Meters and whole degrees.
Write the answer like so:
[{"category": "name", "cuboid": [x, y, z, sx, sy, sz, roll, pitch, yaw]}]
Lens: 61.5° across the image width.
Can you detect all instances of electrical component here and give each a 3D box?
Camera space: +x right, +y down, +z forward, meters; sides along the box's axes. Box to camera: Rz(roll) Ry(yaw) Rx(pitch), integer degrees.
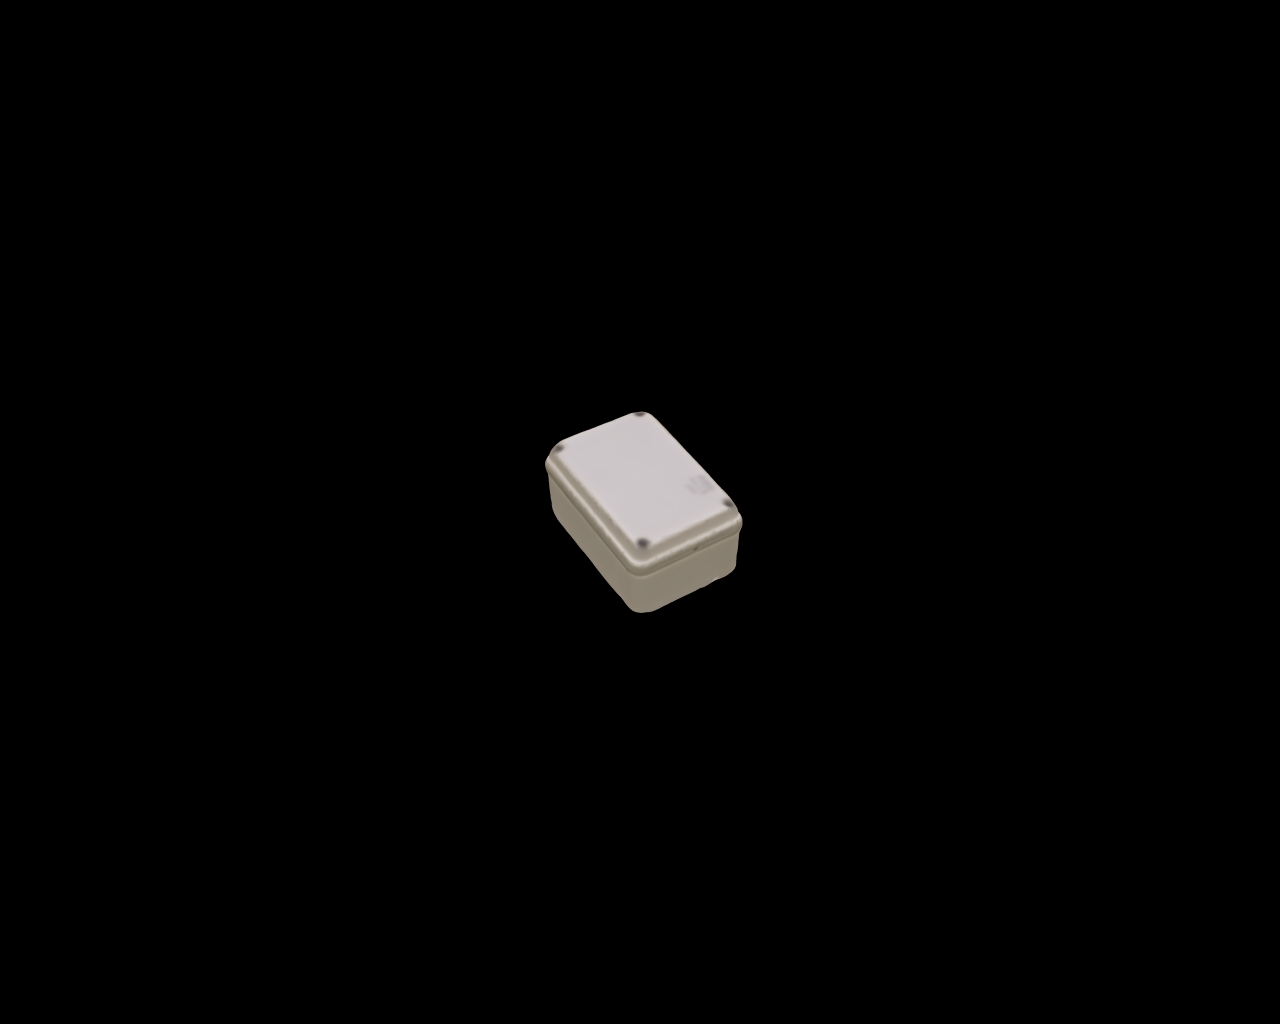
[{"category": "electrical component", "cuboid": [0.001, -0.003, 0.650, 0.078, 0.057, 0.113, -24, 50, -22]}]
